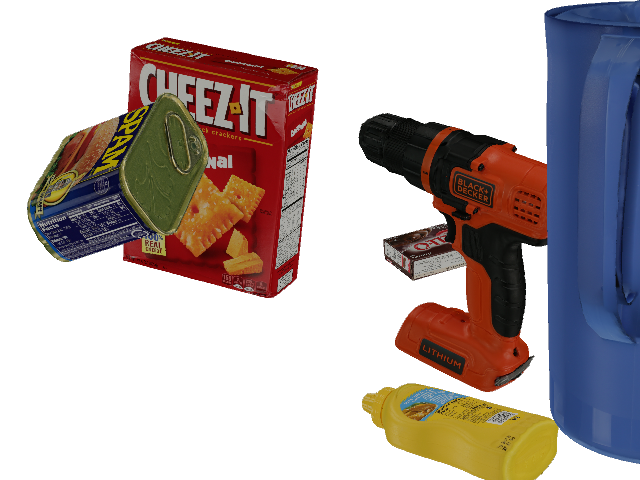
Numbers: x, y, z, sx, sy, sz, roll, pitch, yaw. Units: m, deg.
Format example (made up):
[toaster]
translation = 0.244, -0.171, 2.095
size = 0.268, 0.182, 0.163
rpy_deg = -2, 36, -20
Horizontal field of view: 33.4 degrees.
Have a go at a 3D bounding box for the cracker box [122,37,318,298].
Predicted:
[cracker box]
translation = -0.098, -0.067, 1.000
size = 0.164, 0.214, 0.072
rpy_deg = 15, 25, 19

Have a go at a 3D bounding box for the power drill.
[power drill]
translation = 0.100, 0.007, 0.801
size = 0.185, 0.188, 0.057
rpy_deg = 26, 38, 37

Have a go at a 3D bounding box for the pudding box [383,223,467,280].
[pudding box]
translation = 0.164, 0.016, 1.601
size = 0.113, 0.039, 0.090
rpy_deg = -17, 26, -20

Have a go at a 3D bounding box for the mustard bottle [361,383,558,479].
[mustard bottle]
translation = 0.119, 0.175, 1.007
size = 0.192, 0.058, 0.096
rpy_deg = 11, 19, 39

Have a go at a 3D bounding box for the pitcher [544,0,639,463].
[pitcher]
translation = 0.178, -0.005, 0.569
size = 0.149, 0.243, 0.145
rpy_deg = -5, 17, -12

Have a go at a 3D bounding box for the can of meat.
[can of meat]
translation = -0.129, -0.039, 0.679
size = 0.084, 0.057, 0.102
rpy_deg = -16, 34, 26
